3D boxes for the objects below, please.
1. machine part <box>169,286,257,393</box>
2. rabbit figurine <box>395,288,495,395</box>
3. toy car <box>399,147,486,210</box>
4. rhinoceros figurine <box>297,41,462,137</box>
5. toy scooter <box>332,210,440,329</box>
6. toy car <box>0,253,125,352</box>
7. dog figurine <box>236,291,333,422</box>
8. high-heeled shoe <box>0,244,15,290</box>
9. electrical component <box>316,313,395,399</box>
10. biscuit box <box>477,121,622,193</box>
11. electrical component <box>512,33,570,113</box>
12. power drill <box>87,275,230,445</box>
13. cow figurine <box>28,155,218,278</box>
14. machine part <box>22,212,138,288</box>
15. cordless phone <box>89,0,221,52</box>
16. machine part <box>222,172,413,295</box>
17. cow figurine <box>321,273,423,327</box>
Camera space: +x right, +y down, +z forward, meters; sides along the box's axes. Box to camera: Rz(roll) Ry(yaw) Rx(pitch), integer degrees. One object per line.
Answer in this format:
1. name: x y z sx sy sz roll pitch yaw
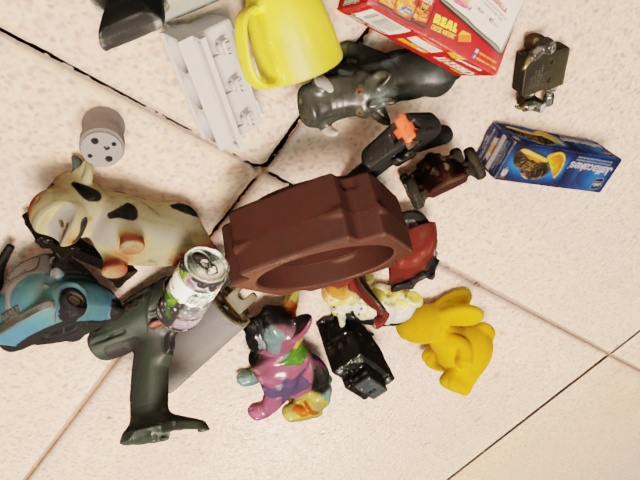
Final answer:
1. machine part: -0.185 0.143 0.782 0.243 0.079 0.079 -42 130 17
2. rabbit figurine: 0.215 0.163 0.924 0.173 0.122 0.162 31 111 -16
3. toy car: 0.141 -0.081 0.651 0.089 0.202 0.053 -23 94 11
4. rhinoceros figurine: 0.063 -0.168 0.591 0.190 0.112 0.073 -18 134 -16
5. toy scooter: 0.096 0.046 0.763 0.184 0.135 0.075 -24 162 3
6. toy car: -0.318 0.066 0.647 0.109 0.103 0.161 -27 170 12
7. dog figurine: -0.041 0.179 0.846 0.191 0.109 0.219 8 122 -25
8. high-heeled shoe: -0.457 0.032 0.576 0.145 0.086 0.248 -50 138 12
9. electrical component: 0.060 0.190 0.871 0.058 0.134 0.114 -39 133 14
10. biscuit box: 0.326 -0.115 0.764 0.203 0.059 0.062 3 127 -23
11. electrical component: 0.277 -0.208 0.678 0.078 0.045 0.102 -10 131 -10
12. power drill: -0.198 0.148 0.694 0.232 0.207 0.086 -21 160 17
13. cow figurine: -0.226 -0.022 0.614 0.195 0.127 0.085 9 131 -44
14. machine part: -0.287 0.013 0.645 0.039 0.084 0.138 -55 139 -6
15. cordless phone: -0.120 -0.211 0.439 0.147 0.184 0.088 -22 128 -1
16. machine part: -0.001 -0.002 0.658 0.202 0.087 0.201 -18 163 20
17. cow figurine: 0.071 0.099 0.848 0.167 0.068 0.098 5 135 -22
